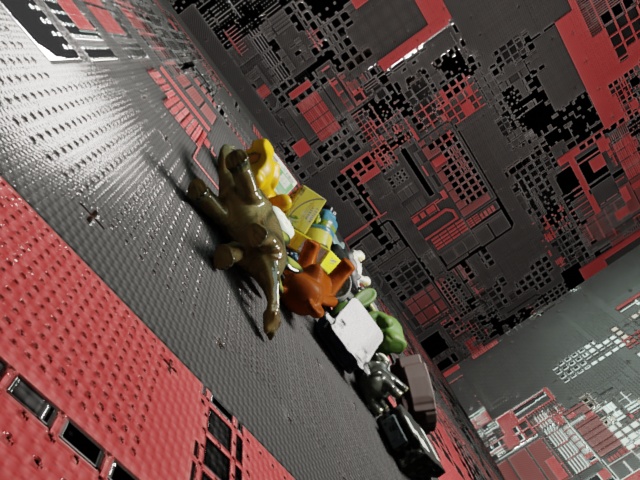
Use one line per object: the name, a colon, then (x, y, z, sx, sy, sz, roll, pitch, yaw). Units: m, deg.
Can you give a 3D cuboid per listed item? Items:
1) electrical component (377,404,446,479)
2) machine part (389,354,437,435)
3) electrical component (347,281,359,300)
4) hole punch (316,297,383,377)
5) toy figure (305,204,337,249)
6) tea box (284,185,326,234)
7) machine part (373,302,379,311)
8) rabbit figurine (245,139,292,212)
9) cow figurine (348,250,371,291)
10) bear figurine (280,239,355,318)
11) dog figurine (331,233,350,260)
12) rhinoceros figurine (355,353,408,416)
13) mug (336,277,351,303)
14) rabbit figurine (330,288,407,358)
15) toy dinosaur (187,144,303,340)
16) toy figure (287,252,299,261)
electrical component: (0.164, 0.375, 0.995, 0.134, 0.058, 0.115, 50, 5, -38)
machine part: (0.201, 0.338, 1.170, 0.179, 0.056, 0.179, 174, -91, -83)
electrical component: (0.069, 0.145, 1.466, 0.119, 0.075, 0.048, 42, 14, -49)
hole punch: (0.045, 0.190, 1.041, 0.142, 0.092, 0.116, 57, 36, -6)
toy figure: (-0.005, -0.006, 1.319, 0.082, 0.180, 0.089, 32, -27, -18)
tea box: (-0.054, -0.066, 1.280, 0.068, 0.098, 0.170, 33, -7, -11)
machine part: (0.145, 0.240, 1.526, 0.079, 0.079, 0.243, 53, 7, -22)
rabbit figurine: (-0.125, -0.115, 1.200, 0.162, 0.122, 0.173, 50, -17, 36)
cow figurine: (0.094, 0.110, 1.535, 0.098, 0.068, 0.167, 17, 58, -58)
bear figurine: (-0.015, 0.070, 0.982, 0.120, 0.132, 0.196, 30, -2, 8)
dog figurine: (-0.030, -0.010, 1.421, 0.219, 0.108, 0.192, 48, 11, -23)
rhinoceros figurine: (0.116, 0.286, 1.092, 0.112, 0.073, 0.190, 45, 6, 10)
mug: (0.027, 0.105, 1.269, 0.107, 0.081, 0.109, 94, -14, -64)
rabbit figurine: (0.101, 0.184, 1.219, 0.170, 0.121, 0.159, 30, 42, -20)
toy dinosaur: (-0.121, -0.039, 0.865, 0.198, 0.105, 0.472, 60, 9, -52)
toy figure: (-0.027, 0.079, 1.138, 0.154, 0.064, 0.058, 44, 49, -42)
